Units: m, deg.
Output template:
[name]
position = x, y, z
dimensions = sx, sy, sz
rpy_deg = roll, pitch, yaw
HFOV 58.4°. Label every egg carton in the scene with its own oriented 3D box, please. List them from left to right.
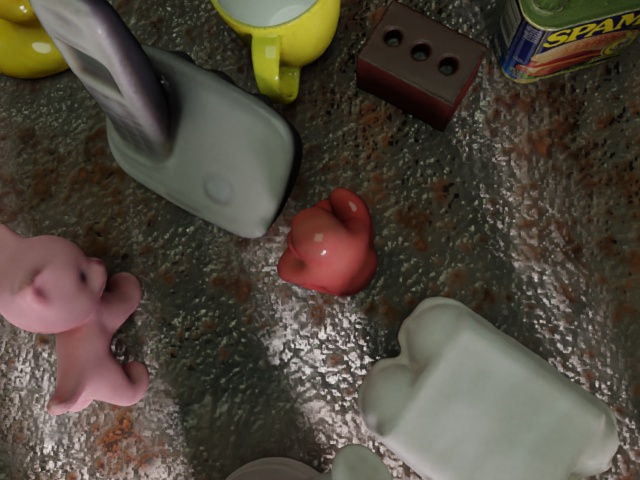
[egg carton]
position = 0.103, 0.113, 0.364
dimensions = 0.150, 0.069, 0.107
rpy_deg = 34, 85, 10

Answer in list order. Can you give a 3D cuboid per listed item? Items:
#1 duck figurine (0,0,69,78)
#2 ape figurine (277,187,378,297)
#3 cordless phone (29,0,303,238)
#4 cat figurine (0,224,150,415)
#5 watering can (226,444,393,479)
[duck figurine]
position = -0.229, -0.178, 0.438
dimensions = 0.104, 0.086, 0.077
rpy_deg = -30, 78, 0
[ape figurine]
position = 0.004, 0.001, 0.382
dimensions = 0.078, 0.092, 0.076
rpy_deg = -31, 78, 0
[cordless phone]
position = -0.088, -0.078, 0.357
dimensions = 0.147, 0.185, 0.094
rpy_deg = 26, 84, 10
[cat figurine]
position = -0.169, 0.052, 0.376
dimensions = 0.067, 0.118, 0.128
rpy_deg = -11, 79, 4
[watering can]
position = -0.036, 0.178, 0.302
dimensions = 0.100, 0.194, 0.173
rpy_deg = 24, 83, 9
